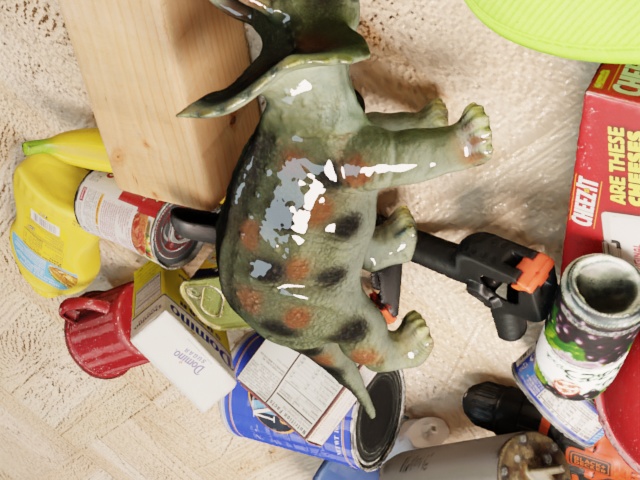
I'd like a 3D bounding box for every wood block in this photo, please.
[{"bbox_3d":[-0.111,-0.132,0.767,0.090,0.090,0.206,15,137,24],"label":"wood block"}]

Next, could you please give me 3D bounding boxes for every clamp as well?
[{"bbox_3d":[-0.005,0.001,0.816,0.210,0.164,0.036,60,-179,-38],"label":"clamp"},{"bbox_3d":[0.116,0.023,0.765,0.120,0.039,0.171,32,166,3],"label":"clamp"}]

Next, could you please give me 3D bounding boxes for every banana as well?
[{"bbox_3d":[-0.145,-0.062,0.885,0.198,0.069,0.037,11,123,18],"label":"banana"}]

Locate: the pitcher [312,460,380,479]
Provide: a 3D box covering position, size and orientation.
[{"bbox_3d":[0.096,0.301,1.034,0.243,0.144,0.149,29,141,13],"label":"pitcher"}]

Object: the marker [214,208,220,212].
[{"bbox_3d":[-0.079,-0.020,0.918,0.121,0.020,0.020,-10,124,42],"label":"marker"}]

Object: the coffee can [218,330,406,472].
[{"bbox_3d":[-0.007,0.144,0.969,0.140,0.102,0.103,9,135,29],"label":"coffee can"}]

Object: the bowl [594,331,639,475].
[{"bbox_3d":[0.263,0.105,0.701,0.162,0.055,0.162,2,100,13],"label":"bowl"}]

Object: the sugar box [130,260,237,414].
[{"bbox_3d":[-0.122,0.076,0.948,0.093,0.048,0.176,48,-179,-18],"label":"sugar box"}]

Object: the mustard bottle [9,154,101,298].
[{"bbox_3d":[-0.257,0.002,1.041,0.096,0.058,0.192,33,142,5],"label":"mustard bottle"}]

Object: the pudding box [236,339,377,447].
[{"bbox_3d":[-0.003,0.102,0.899,0.090,0.113,0.039,37,-178,30],"label":"pudding box"}]

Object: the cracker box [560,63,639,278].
[{"bbox_3d":[0.261,-0.019,0.627,0.214,0.072,0.164,18,140,22],"label":"cracker box"}]

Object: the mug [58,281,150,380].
[{"bbox_3d":[-0.201,0.081,1.053,0.082,0.093,0.117,-20,141,41],"label":"mug"}]

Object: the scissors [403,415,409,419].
[{"bbox_3d":[-0.013,0.150,1.051,0.202,0.016,0.096,-15,121,44],"label":"scissors"}]

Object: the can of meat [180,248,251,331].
[{"bbox_3d":[-0.054,0.025,0.895,0.102,0.083,0.057,-9,125,42],"label":"can of meat"}]

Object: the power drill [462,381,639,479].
[{"bbox_3d":[0.212,0.206,0.911,0.185,0.057,0.187,16,140,29],"label":"power drill"}]

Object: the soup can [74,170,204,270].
[{"bbox_3d":[-0.155,-0.022,0.922,0.102,0.068,0.068,21,141,34],"label":"soup can"}]

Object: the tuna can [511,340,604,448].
[{"bbox_3d":[0.187,0.114,0.809,0.086,0.086,0.034,41,106,-7],"label":"tuna can"}]
